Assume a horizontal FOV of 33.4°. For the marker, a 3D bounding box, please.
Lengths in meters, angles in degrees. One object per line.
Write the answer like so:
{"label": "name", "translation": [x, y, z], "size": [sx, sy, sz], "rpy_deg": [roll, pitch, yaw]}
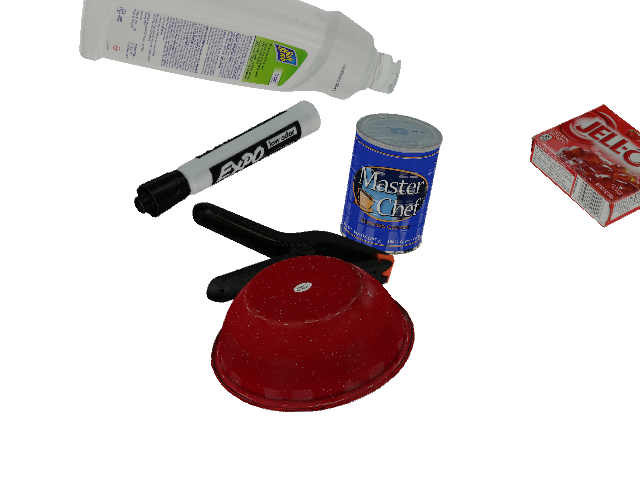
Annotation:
{"label": "marker", "translation": [-0.050, -0.045, 0.581], "size": [0.120, 0.020, 0.020], "rpy_deg": [-31, 17, -31]}

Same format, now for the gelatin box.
{"label": "gelatin box", "translation": [0.214, -0.059, 0.806], "size": [0.073, 0.030, 0.089], "rpy_deg": [-24, 51, -21]}

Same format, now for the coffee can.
{"label": "coffee can", "translation": [0.083, -0.069, 1.282], "size": [0.102, 0.140, 0.103], "rpy_deg": [7, 28, -4]}

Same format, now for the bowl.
{"label": "bowl", "translation": [-0.010, 0.059, 0.825], "size": [0.162, 0.055, 0.162], "rpy_deg": [-7, 32, 4]}

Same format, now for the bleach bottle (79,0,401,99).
{"label": "bleach bottle", "translation": [-0.061, -0.160, 0.856], "size": [0.250, 0.068, 0.103], "rpy_deg": [15, -29, -8]}

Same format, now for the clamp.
{"label": "clamp", "translation": [-0.027, 0.023, 1.068], "size": [0.210, 0.036, 0.164], "rpy_deg": [10, 29, -10]}
